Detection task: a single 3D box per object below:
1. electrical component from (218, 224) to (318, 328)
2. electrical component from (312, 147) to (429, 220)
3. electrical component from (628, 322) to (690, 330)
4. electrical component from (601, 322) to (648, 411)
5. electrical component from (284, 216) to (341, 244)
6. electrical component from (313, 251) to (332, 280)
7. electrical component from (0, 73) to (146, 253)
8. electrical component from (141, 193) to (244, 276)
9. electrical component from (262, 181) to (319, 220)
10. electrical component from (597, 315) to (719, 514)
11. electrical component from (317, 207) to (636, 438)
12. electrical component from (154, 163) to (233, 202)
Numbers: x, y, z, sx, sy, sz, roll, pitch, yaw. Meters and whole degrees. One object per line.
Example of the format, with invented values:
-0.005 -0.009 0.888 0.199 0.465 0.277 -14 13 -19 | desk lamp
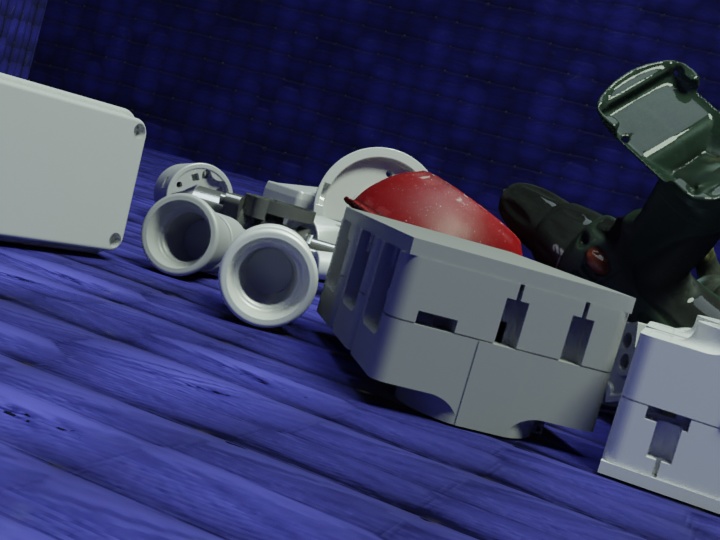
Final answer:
-0.043 0.001 0.505 0.045 0.045 0.055 15 4 -5 | electrical component
0.010 -0.047 0.907 0.108 0.108 0.060 15 -1 -10 | electrical component
0.182 0.053 0.676 0.044 0.044 0.065 14 0 -25 | electrical component
0.142 0.051 0.515 0.055 0.048 0.066 14 -13 -17 | electrical component
-0.030 -0.018 0.785 0.077 0.043 0.079 11 7 -46 | electrical component
0.000 0.000 0.681 0.062 0.048 0.048 7 8 -21 | electrical component
-0.170 -0.054 0.537 0.057 0.078 0.113 15 4 34 | electrical component
-0.088 -0.017 0.599 0.044 0.044 0.065 17 0 14 | electrical component
-0.048 -0.047 0.960 0.096 0.061 0.062 12 6 -37 | electrical component
0.192 0.069 0.399 0.186 0.060 0.105 17 5 17 | electrical component
0.039 0.019 0.461 0.089 0.061 0.150 15 5 -12 | electrical component
-0.137 -0.060 0.873 0.055 0.055 0.047 13 2 -28 | electrical component
